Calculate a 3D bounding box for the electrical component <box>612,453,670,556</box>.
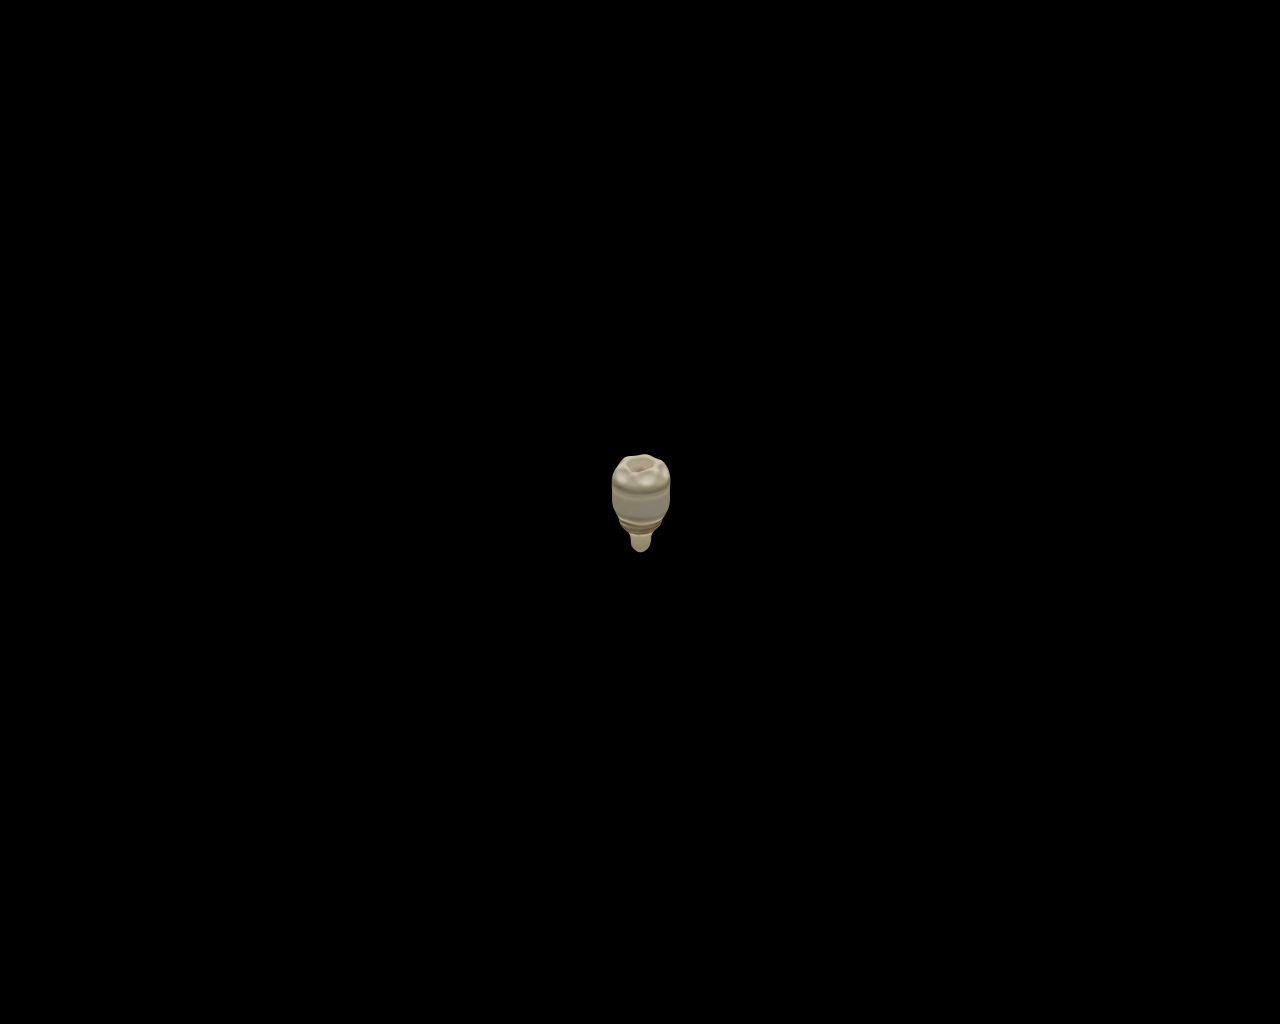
[{"bbox_3d":[0.001,-0.003,0.650,0.035,0.061,0.035,0,28,0],"label":"electrical component"}]
